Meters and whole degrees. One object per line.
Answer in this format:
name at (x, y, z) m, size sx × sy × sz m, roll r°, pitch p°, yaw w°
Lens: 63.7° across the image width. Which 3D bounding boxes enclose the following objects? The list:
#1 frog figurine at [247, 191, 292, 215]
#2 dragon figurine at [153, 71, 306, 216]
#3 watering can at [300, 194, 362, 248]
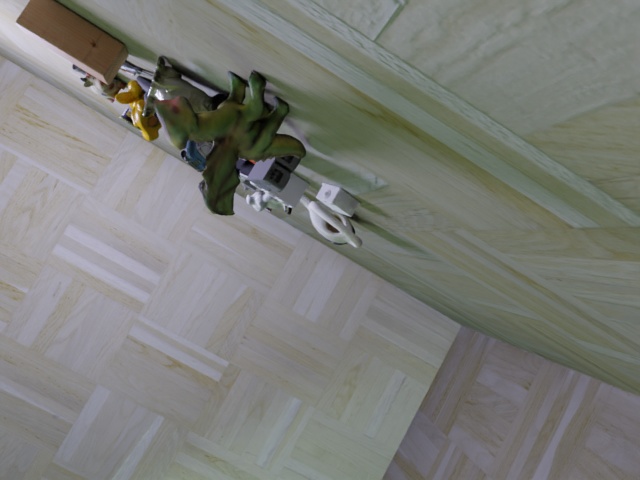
frog figurine at (-0.174, -0.153, 1.824) m, size 0.159 × 0.121 × 0.138 m, roll 15°, pitch -168°, yaw 3°
dragon figurine at (-0.147, -0.158, 0.946) m, size 0.123 × 0.245 × 0.404 m, roll 21°, pitch 169°, yaw 30°
watering can at (0.005, -0.086, 1.707) m, size 0.350 × 0.104 × 0.222 m, roll 40°, pitch 177°, yaw 13°
